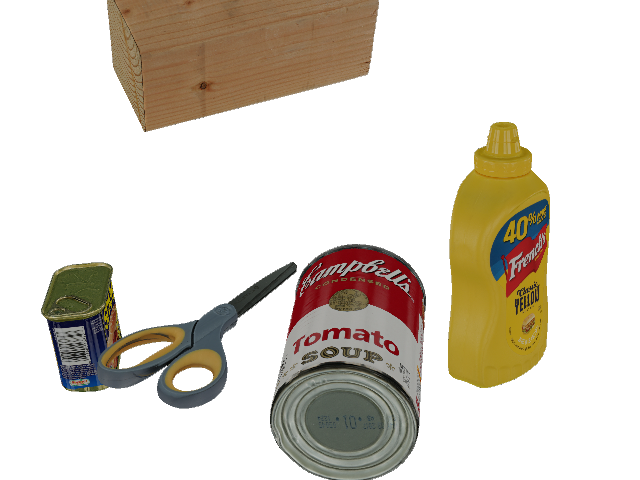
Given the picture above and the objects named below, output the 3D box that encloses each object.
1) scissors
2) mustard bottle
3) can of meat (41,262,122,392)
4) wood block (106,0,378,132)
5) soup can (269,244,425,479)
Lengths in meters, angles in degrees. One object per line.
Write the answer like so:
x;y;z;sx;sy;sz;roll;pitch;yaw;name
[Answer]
-0.064;0.067;0.766;0.201;0.016;0.096;-22;38;-37;scissors
0.134;0.006;0.790;0.058;0.192;0.096;18;30;41;mustard bottle
-0.219;0.081;0.995;0.057;0.084;0.102;-6;26;-2;can of meat
-0.065;-0.175;0.899;0.205;0.090;0.091;-17;-35;-18;wood block
0.015;0.056;0.510;0.068;0.068;0.102;0;30;7;soup can
